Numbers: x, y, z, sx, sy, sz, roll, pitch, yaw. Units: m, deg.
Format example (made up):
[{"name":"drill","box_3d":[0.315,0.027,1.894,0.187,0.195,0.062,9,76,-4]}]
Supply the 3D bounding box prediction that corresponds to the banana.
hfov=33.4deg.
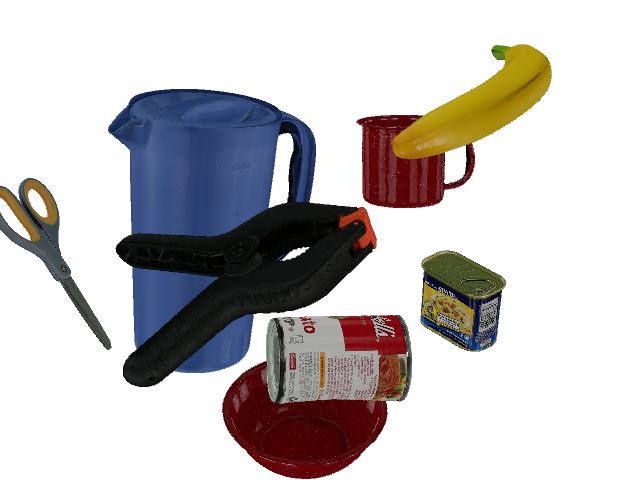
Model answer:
[{"name":"banana","box_3d":[0.126,-0.106,0.794,0.070,0.037,0.197,-10,21,39]}]

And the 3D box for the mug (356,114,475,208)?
[{"name":"mug","box_3d":[0.094,-0.079,1.059,0.117,0.081,0.093,1,14,6]}]

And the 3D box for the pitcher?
[{"name":"pitcher","box_3d":[-0.100,-0.010,0.964,0.149,0.243,0.144,12,22,17]}]

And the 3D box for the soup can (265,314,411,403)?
[{"name":"soup can","box_3d":[0.012,0.092,0.828,0.102,0.068,0.068,0,0,-12]}]

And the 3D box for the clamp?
[{"name":"clamp","box_3d":[-0.050,0.027,0.650,0.171,0.120,0.039,-15,-39,12]}]

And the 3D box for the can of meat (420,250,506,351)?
[{"name":"can of meat","box_3d":[0.165,0.073,1.259,0.057,0.084,0.102,-23,38,-35]}]

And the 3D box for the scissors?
[{"name":"scissors","box_3d":[-0.270,0.015,1.116,0.016,0.201,0.096,-26,25,27]}]

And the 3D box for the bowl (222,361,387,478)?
[{"name":"bowl","box_3d":[-0.015,0.183,1.055,0.162,0.055,0.162,0,33,0]}]
